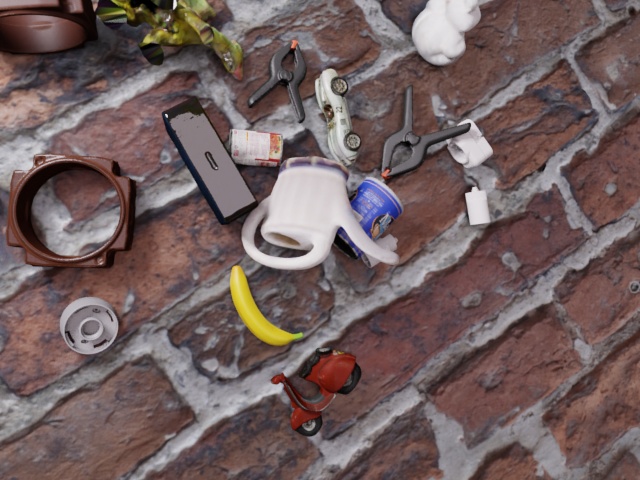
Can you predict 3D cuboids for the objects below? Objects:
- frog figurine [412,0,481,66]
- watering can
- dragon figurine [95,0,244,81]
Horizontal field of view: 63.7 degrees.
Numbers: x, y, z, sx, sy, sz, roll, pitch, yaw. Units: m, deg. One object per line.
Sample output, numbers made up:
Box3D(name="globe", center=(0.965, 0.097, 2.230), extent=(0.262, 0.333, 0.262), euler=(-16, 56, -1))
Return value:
Box3D(name="frog figurine", center=(0.270, -0.449, 1.088), extent=(0.123, 0.138, 0.159), euler=(-10, -2, -12))
Box3D(name="watering can", center=(0.003, -0.048, 0.949), extent=(0.347, 0.228, 0.102), euler=(1, -25, 33))
Box3D(name="dragon figurine", center=(-0.292, -0.444, 0.946), extent=(0.121, 0.406, 0.248), euler=(-38, 24, 24))
